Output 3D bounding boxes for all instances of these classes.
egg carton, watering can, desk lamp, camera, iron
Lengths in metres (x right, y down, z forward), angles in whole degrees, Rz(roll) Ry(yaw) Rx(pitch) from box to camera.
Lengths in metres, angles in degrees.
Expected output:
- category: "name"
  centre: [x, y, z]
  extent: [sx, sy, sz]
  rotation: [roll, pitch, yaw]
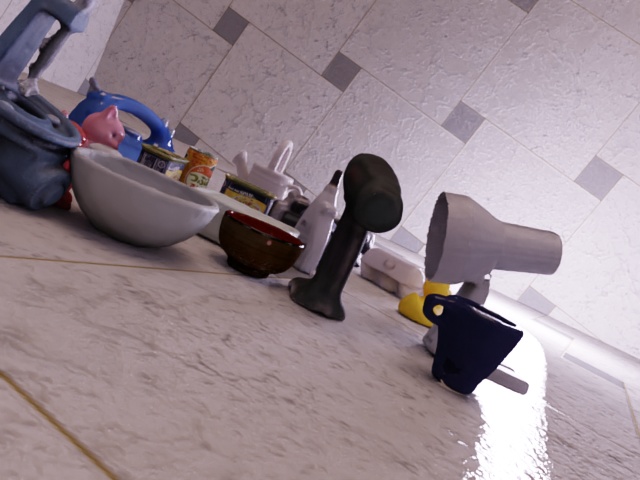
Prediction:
- category: "egg carton"
  centre: [0.154, 0.070, 1.153]
  extent: [0.149, 0.069, 0.108]
  rotation: [29, 7, 34]
- category: "watering can"
  centre: [-0.119, -0.143, 1.307]
  extent: [0.173, 0.194, 0.100]
  rotation: [23, 6, -15]
- category: "desk lamp"
  centre: [0.214, 0.062, 0.765]
  extent: [0.203, 0.213, 0.118]
  rotation: [24, 6, -3]
- category: "camera"
  centre: [-0.048, -0.043, 1.174]
  extent: [0.143, 0.101, 0.136]
  rotation: [23, 6, -20]
- category: "iron"
  centre: [-0.364, -0.205, 1.111]
  extent: [0.118, 0.141, 0.259]
  rotation: [30, 8, 39]

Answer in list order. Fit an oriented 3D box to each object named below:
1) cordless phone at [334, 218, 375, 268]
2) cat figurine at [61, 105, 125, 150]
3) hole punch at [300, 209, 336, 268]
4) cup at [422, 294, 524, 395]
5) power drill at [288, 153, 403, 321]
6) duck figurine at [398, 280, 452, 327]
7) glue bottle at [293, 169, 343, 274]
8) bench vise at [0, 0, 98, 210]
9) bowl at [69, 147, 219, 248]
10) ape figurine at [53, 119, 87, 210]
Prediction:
- category: "cordless phone"
  centre: [0.066, -0.048, 1.263]
  extent: [0.148, 0.185, 0.093]
  rotation: [20, 8, -38]
- category: "cat figurine"
  centre: [-0.351, -0.158, 0.871]
  extent: [0.067, 0.118, 0.128]
  rotation: [27, 7, 25]
- category: "hole punch"
  centre: [0.010, 0.004, 1.042]
  extent: [0.100, 0.091, 0.109]
  rotation: [29, 7, 33]
- category: "cup"
  centre: [0.152, 0.115, 0.630]
  extent: [0.118, 0.095, 0.091]
  rotation: [23, 6, -16]
- category: "power drill"
  centre: [0.035, -0.014, 0.732]
  extent: [0.076, 0.208, 0.229]
  rotation: [24, 6, -11]
- category: "duck figurine"
  centre: [0.184, 0.097, 0.960]
  extent: [0.105, 0.086, 0.077]
  rotation: [19, 9, -46]
- category: "glue bottle"
  centre: [-0.002, -0.035, 0.933]
  extent: [0.037, 0.173, 0.078]
  rotation: [21, 7, -32]
- category: "bench vise"
  centre: [-0.318, -0.163, 0.558]
  extent: [0.208, 0.220, 0.121]
  rotation: [24, 6, -11]
- category: "bowl"
  centre: [-0.201, -0.037, 0.631]
  extent: [0.167, 0.075, 0.167]
  rotation: [25, 6, -2]
- category: "ape figurine"
  centre: [-0.293, -0.090, 0.641]
  extent: [0.076, 0.092, 0.078]
  rotation: [25, 6, 0]
